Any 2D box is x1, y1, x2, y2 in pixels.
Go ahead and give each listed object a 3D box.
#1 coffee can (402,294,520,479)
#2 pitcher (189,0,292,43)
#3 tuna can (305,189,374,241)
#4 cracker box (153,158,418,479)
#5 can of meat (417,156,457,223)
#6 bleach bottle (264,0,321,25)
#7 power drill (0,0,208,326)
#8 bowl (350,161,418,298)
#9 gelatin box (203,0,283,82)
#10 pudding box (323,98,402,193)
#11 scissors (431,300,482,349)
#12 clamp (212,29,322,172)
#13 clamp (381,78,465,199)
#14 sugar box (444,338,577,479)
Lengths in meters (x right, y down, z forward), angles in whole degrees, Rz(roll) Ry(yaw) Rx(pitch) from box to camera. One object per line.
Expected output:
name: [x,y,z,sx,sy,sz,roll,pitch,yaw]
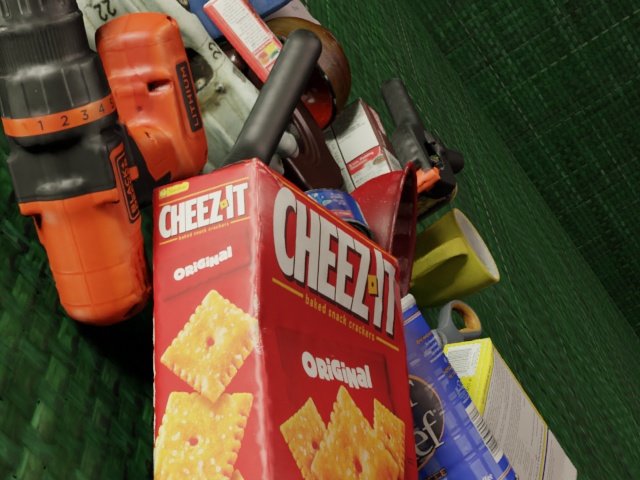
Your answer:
coffee can: [0.052,0.121,0.707,0.140,0.103,0.102,59,16,4]
pitcher: [-0.117,-0.309,0.976,0.243,0.145,0.149,58,43,-13]
tuna can: [-0.005,0.001,0.790,0.086,0.086,0.034,36,26,-53]
cracker box: [-0.010,0.089,0.541,0.164,0.072,0.213,34,47,-54]
can of meat: [0.082,-0.049,1.116,0.057,0.102,0.083,63,19,16]
bleach bottle: [-0.096,-0.305,1.131,0.251,0.068,0.102,56,15,2]
power drill: [-0.114,-0.070,0.564,0.187,0.057,0.184,-72,154,-69]
bowl: [0.043,0.012,0.891,0.162,0.055,0.162,7,90,-79]
gelatin box: [-0.050,-0.153,0.804,0.073,0.030,0.089,51,5,-6]
pudding box: [0.026,-0.064,0.994,0.039,0.090,0.113,37,27,-49]
scissors: [0.107,0.100,0.881,0.096,0.016,0.201,61,24,3]
clamp: [-0.051,-0.034,0.660,0.036,0.165,0.209,23,30,-2]
clamp: [0.105,-0.080,1.022,0.120,0.039,0.171,39,26,-22]
sugar box: [0.144,0.168,0.827,0.176,0.048,0.093,57,37,-32]
